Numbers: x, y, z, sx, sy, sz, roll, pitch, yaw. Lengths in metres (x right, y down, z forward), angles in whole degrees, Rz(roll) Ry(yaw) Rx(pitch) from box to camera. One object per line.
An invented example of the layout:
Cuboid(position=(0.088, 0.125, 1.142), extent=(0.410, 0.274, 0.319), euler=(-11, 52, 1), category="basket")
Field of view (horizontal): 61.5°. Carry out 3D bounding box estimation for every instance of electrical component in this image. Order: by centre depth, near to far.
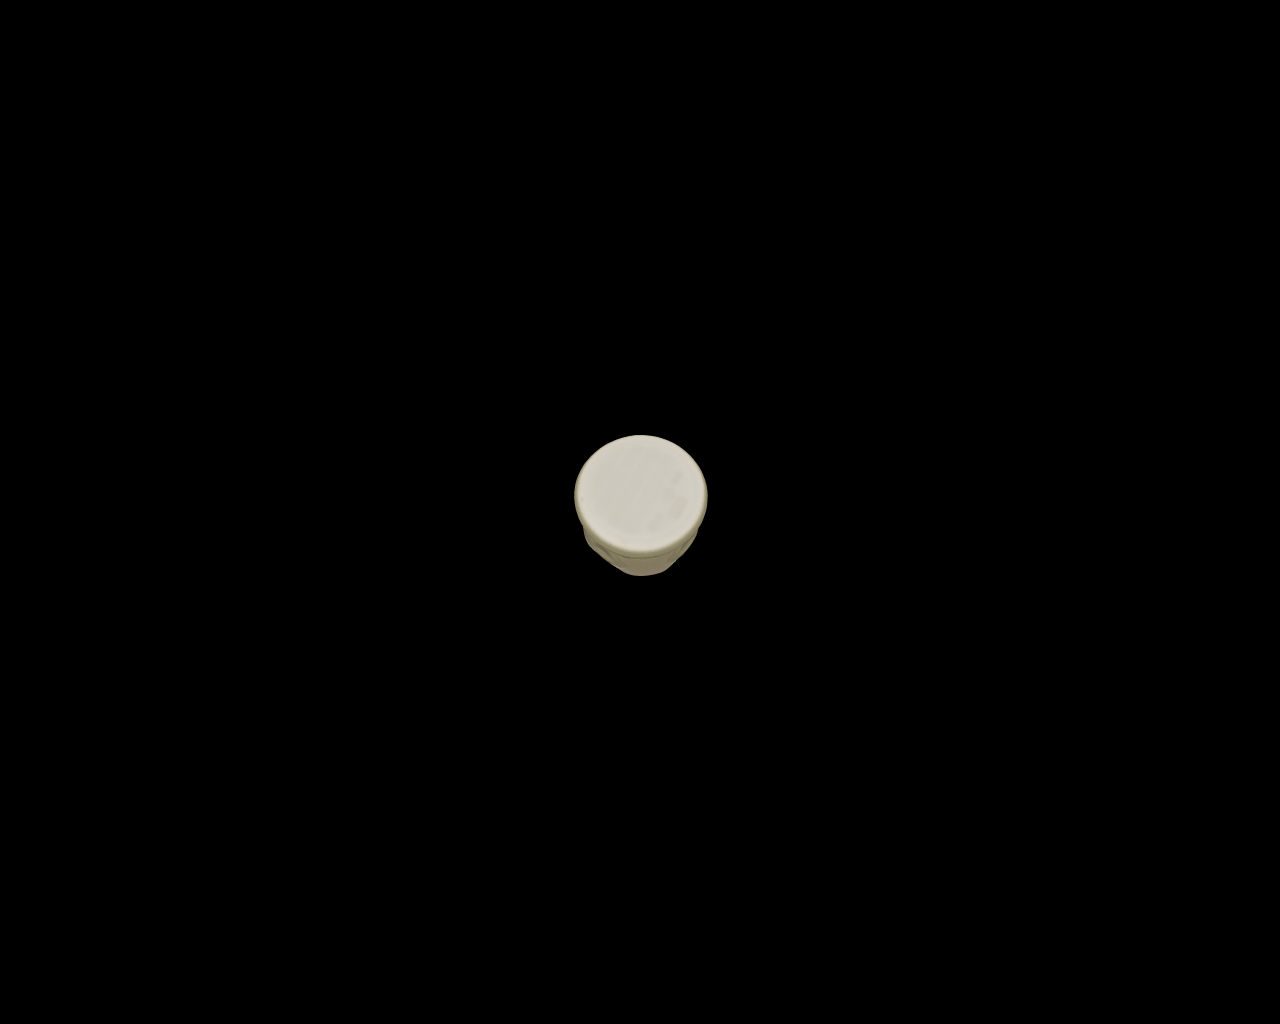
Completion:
Cuboid(position=(0.001, -0.003, 0.650), extent=(0.080, 0.080, 0.051), euler=(0, -24, 0), category="electrical component")
